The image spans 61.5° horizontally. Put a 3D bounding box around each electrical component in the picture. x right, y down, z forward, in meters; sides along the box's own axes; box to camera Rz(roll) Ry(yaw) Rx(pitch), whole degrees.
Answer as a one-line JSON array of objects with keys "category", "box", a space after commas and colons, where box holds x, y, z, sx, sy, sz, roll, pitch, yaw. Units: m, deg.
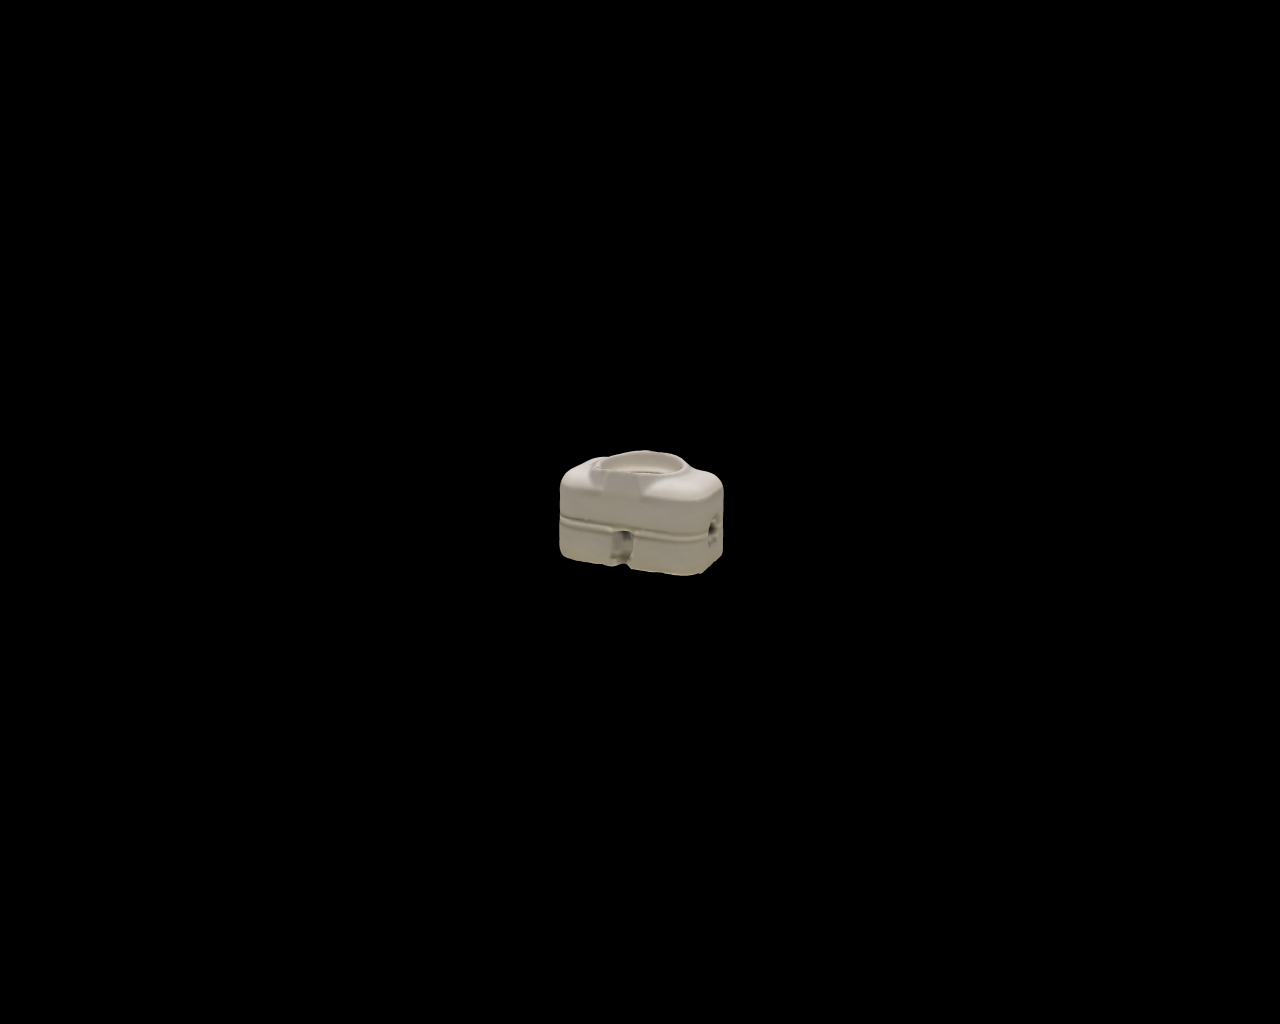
[{"category": "electrical component", "box": [0.001, -0.003, 0.650, 0.095, 0.059, 0.054, 8, 20, 24]}]
